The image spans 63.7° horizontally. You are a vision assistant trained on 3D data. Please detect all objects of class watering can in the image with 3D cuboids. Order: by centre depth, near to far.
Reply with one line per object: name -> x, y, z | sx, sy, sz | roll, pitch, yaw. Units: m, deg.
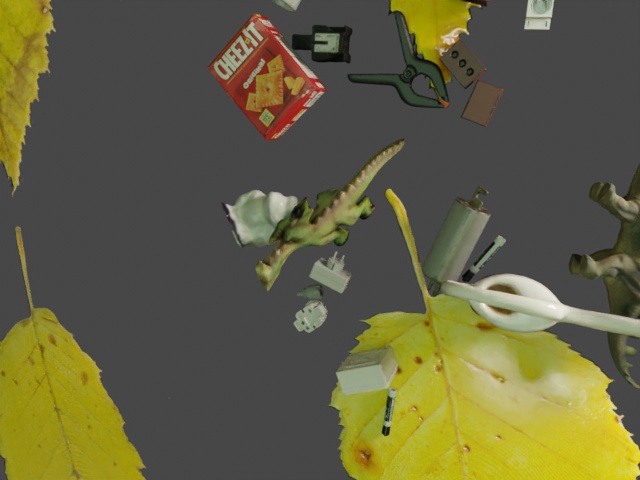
watering can -> 0.398, 0.125, 0.946 | 0.348, 0.223, 0.104 | 12, 88, 17

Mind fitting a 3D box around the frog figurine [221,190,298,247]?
frog figurine -> -0.121, -0.058, 1.156 | 0.159, 0.120, 0.140 | -24, 55, 2

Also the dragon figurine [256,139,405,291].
dragon figurine -> 0.003, -0.052, 1.042 | 0.123, 0.245, 0.404 | 43, 113, 11
